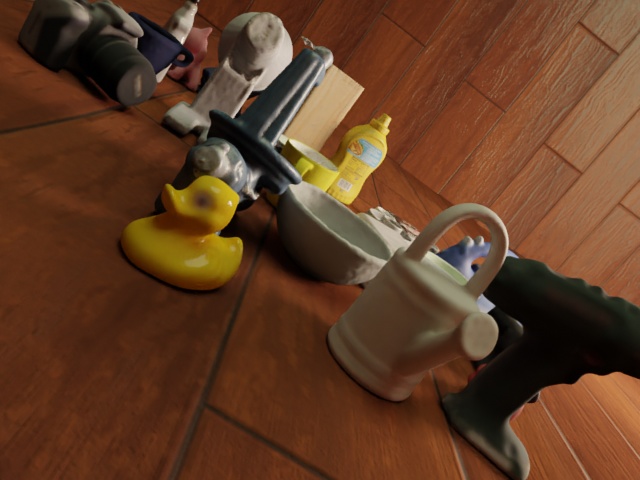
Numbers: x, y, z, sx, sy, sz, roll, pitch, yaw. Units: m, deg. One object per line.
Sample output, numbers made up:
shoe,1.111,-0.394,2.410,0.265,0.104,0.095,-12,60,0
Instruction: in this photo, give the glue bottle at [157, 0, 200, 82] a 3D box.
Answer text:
glue bottle,-0.252,-0.361,0.997,0.037,0.173,0.078,27,18,-35

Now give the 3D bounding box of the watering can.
watering can,0.106,0.055,0.539,0.101,0.194,0.172,22,21,-45

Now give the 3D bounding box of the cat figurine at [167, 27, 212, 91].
cat figurine,-0.255,-0.376,1.141,0.067,0.117,0.127,26,19,-38

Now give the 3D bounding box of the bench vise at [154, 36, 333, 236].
bench vise,-0.055,-0.098,0.576,0.122,0.219,0.207,33,16,-17

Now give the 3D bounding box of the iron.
iron,0.298,0.061,1.063,0.259,0.141,0.118,29,17,-29

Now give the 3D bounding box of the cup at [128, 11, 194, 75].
cup,-0.262,-0.279,0.883,0.118,0.095,0.091,21,22,-46

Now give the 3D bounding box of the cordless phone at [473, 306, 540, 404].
cordless phone,0.302,0.122,0.807,0.094,0.185,0.147,34,15,-14

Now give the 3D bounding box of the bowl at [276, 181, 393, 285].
bowl,0.006,0.002,0.699,0.168,0.074,0.167,35,15,-10

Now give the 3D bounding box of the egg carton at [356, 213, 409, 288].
egg carton,0.086,0.023,0.830,0.108,0.069,0.150,28,18,-32

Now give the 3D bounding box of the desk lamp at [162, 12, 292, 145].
desk lamp,-0.126,-0.251,0.880,0.118,0.213,0.203,33,15,-15

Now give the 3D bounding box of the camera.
camera,-0.278,-0.246,0.736,0.136,0.100,0.144,44,16,23

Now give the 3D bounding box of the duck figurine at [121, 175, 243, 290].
duck figurine,-0.099,-0.011,0.476,0.105,0.086,0.077,22,21,-44

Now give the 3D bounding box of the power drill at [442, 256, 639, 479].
power drill,0.237,0.134,0.575,0.229,0.208,0.076,40,15,10

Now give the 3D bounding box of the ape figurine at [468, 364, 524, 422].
ape figurine,0.222,0.164,0.678,0.078,0.092,0.076,33,15,-15

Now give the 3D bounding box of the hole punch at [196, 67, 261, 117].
hole punch,-0.182,-0.308,1.156,0.108,0.091,0.101,47,18,32
